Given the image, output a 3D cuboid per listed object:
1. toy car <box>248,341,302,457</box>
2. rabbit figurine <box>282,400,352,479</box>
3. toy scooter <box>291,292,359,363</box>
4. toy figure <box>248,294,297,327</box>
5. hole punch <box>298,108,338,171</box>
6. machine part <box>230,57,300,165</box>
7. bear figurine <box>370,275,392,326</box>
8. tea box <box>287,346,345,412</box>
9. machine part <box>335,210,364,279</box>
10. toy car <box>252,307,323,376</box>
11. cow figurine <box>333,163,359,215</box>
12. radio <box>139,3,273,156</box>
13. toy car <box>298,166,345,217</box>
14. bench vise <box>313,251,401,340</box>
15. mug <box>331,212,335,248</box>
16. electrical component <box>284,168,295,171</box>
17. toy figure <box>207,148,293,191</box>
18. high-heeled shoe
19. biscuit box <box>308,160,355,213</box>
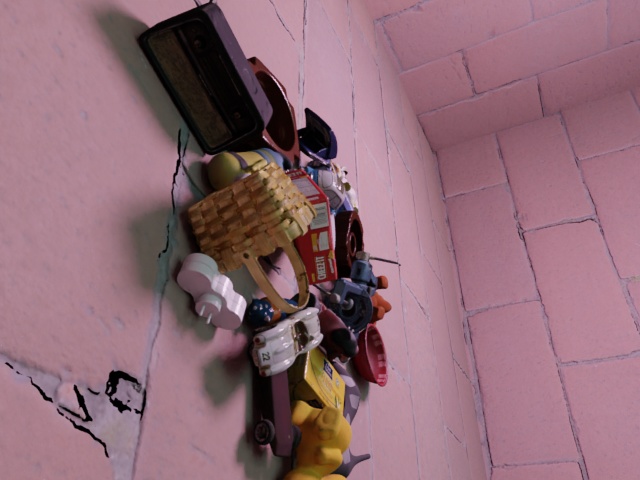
[{"bbox_3d":[-0.080,0.262,0.911,0.089,0.053,0.202,35,40,-51],"label":"toy car"},{"bbox_3d":[-0.019,0.390,0.938,0.173,0.122,0.162,-63,145,-41],"label":"rabbit figurine"},{"bbox_3d":[0.010,0.189,1.088,0.075,0.184,0.135,-42,145,-18],"label":"toy scooter"},{"bbox_3d":[-0.086,0.135,0.981,0.154,0.064,0.057,15,100,-61],"label":"toy figure"},{"bbox_3d":[-0.010,-0.253,1.337,0.142,0.092,0.115,44,9,27],"label":"hole punch"},{"bbox_3d":[-0.127,-0.252,1.110,0.200,0.087,0.201,32,48,-60],"label":"machine part"},{"bbox_3d":[0.148,0.173,1.449,0.195,0.132,0.120,36,60,-51],"label":"bear figurine"},{"bbox_3d":[-0.016,0.278,1.042,0.169,0.068,0.098,56,28,-37],"label":"tea box"},{"bbox_3d":[0.070,0.012,1.400,0.179,0.056,0.179,0,90,-71],"label":"machine part"},{"bbox_3d":[-0.052,0.167,0.909,0.201,0.056,0.073,-18,99,-65],"label":"toy car"},{"bbox_3d":[0.063,-0.152,1.536,0.098,0.068,0.167,-73,145,-64],"label":"cow figurine"},{"bbox_3d":[-0.184,-0.271,0.913,0.073,0.131,0.229,-79,147,-53],"label":"radio"},{"bbox_3d":[0.010,-0.123,1.338,0.161,0.103,0.109,53,29,-47],"label":"toy car"},{"bbox_3d":[0.073,0.123,1.245,0.223,0.129,0.240,-67,157,-3],"label":"bench vise"},{"bbox_3d":[-0.003,-0.004,1.257,0.109,0.081,0.107,-52,134,-68],"label":"mug"},{"bbox_3d":[-0.080,-0.172,1.256,0.094,0.021,0.063,-25,99,-68],"label":"electrical component"},{"bbox_3d":[-0.130,-0.126,0.990,0.180,0.089,0.082,-32,145,-53],"label":"toy figure"},{"bbox_3d":[0.018,0.366,1.106,0.145,0.086,0.249,5,46,-35],"label":"high-heeled shoe"},{"bbox_3d":[0.033,-0.125,1.454,0.063,0.059,0.202,-75,144,-53],"label":"biscuit box"}]
